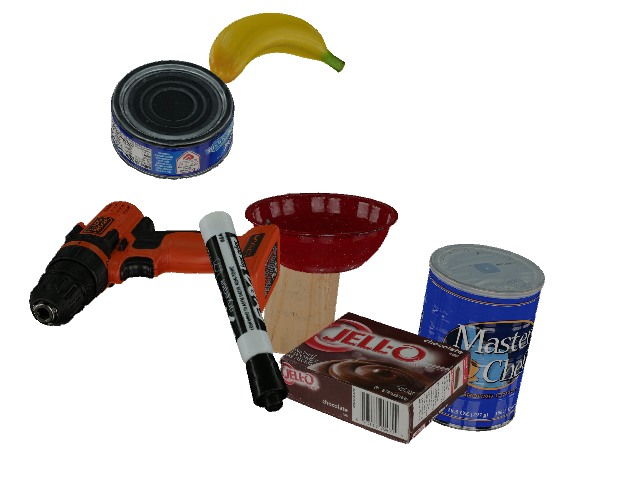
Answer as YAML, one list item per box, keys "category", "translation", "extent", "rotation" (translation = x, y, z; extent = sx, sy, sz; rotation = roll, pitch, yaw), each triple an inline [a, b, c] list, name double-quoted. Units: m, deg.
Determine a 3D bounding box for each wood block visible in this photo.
- category: "wood block"
  translation: [-0.023, 0.049, 1.486]
  extent: [0.090, 0.206, 0.090]
  rotation: [10, 22, 8]

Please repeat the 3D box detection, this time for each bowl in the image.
- category: "bowl"
  translation: [0.001, -0.005, 1.126]
  extent: [0.162, 0.055, 0.162]
  rotation: [1, 17, 0]

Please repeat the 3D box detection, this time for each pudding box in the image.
- category: "pudding box"
  translation: [0.040, 0.098, 0.784]
  extent: [0.114, 0.039, 0.089]
  rotation: [18, 30, 31]

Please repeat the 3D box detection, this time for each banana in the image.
- category: "banana"
  translation: [-0.048, -0.180, 0.980]
  extent: [0.070, 0.037, 0.197]
  rotation: [41, 32, 20]

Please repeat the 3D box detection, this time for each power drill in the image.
- category: "power drill"
  translation: [-0.137, 0.025, 0.922]
  extent: [0.188, 0.057, 0.184]
  rotation: [7, 29, 10]

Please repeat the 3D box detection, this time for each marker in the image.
- category: "marker"
  translation: [-0.041, 0.037, 0.571]
  extent: [0.020, 0.121, 0.020]
  rotation: [-15, -32, -10]

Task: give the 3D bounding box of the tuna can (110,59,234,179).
- category: "tuna can"
  translation: [-0.102, -0.085, 0.741]
  extent: [0.086, 0.086, 0.034]
  rotation: [0, -38, -9]

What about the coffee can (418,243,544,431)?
- category: "coffee can"
  translation: [0.140, 0.087, 0.974]
  extent: [0.103, 0.140, 0.103]
  rotation: [6, 22, -3]
